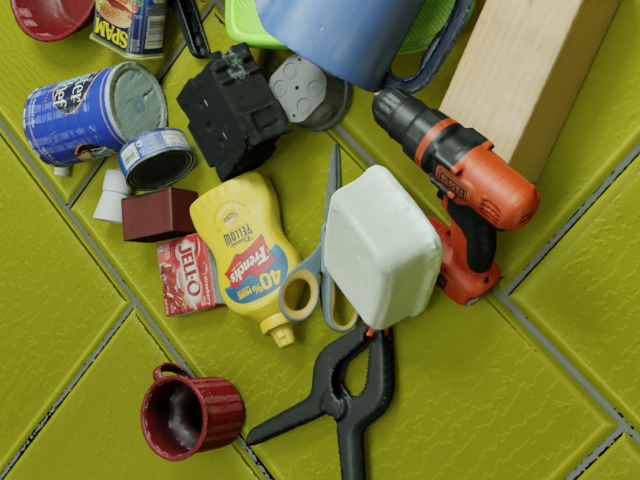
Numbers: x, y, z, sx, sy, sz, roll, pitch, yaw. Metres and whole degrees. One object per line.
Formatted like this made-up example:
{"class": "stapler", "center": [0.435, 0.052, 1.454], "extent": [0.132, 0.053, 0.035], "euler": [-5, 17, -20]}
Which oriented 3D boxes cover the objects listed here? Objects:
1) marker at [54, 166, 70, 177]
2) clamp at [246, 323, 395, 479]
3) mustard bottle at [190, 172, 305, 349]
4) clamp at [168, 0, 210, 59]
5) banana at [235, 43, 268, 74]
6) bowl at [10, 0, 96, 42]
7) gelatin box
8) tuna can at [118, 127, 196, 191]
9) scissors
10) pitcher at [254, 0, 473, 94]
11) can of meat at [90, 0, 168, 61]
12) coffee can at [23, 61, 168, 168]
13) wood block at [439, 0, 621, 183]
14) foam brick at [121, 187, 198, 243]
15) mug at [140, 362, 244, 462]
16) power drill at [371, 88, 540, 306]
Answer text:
{"class": "marker", "center": [-0.321, -0.141, 1.357], "extent": [0.020, 0.020, 0.121], "euler": [7, 90, 32]}
{"class": "clamp", "center": [0.026, 0.182, 1.108], "extent": [0.165, 0.036, 0.210], "euler": [40, 107, 27]}
{"class": "mustard bottle", "center": [-0.069, 0.029, 1.164], "extent": [0.096, 0.058, 0.192], "euler": [-26, 74, 13]}
{"class": "clamp", "center": [-0.165, -0.294, 1.260], "extent": [0.172, 0.039, 0.120], "euler": [35, 110, 35]}
{"class": "banana", "center": [-0.059, -0.226, 1.193], "extent": [0.070, 0.037, 0.198], "euler": [19, 98, 14]}
{"class": "bowl", "center": [-0.316, -0.324, 1.345], "extent": [0.162, 0.055, 0.162], "euler": [-2, 85, 32]}
{"class": "gelatin box", "center": [-0.148, 0.039, 1.230], "extent": [0.073, 0.030, 0.089], "euler": [-14, 80, 31]}
{"class": "tuna can", "center": [-0.189, -0.093, 1.232], "extent": [0.086, 0.086, 0.034], "euler": [-35, 68, 25]}
{"class": "scissors", "center": [-0.007, 0.001, 1.129], "extent": [0.096, 0.016, 0.202], "euler": [-10, 81, -9]}
{"class": "pitcher", "center": [0.065, -0.264, 0.999], "extent": [0.243, 0.149, 0.145], "euler": [-58, 43, 15]}
{"class": "can of meat", "center": [-0.225, -0.269, 1.265], "extent": [0.102, 0.057, 0.084], "euler": [32, 123, 38]}
{"class": "coffee can", "center": [-0.269, -0.148, 1.276], "extent": [0.141, 0.102, 0.103], "euler": [-9, 82, 31]}
{"class": "wood block", "center": [0.193, -0.167, 0.997], "extent": [0.090, 0.090, 0.206], "euler": [29, 102, 30]}
{"class": "foam brick", "center": [-0.185, -0.028, 1.246], "extent": [0.078, 0.052, 0.051], "euler": [-11, 81, 32]}
{"class": "mug", "center": [-0.145, 0.185, 1.188], "extent": [0.093, 0.081, 0.117], "euler": [-48, 65, 20]}
{"class": "power drill", "center": [0.115, -0.036, 0.989], "extent": [0.057, 0.188, 0.185], "euler": [-36, 61, -20]}
